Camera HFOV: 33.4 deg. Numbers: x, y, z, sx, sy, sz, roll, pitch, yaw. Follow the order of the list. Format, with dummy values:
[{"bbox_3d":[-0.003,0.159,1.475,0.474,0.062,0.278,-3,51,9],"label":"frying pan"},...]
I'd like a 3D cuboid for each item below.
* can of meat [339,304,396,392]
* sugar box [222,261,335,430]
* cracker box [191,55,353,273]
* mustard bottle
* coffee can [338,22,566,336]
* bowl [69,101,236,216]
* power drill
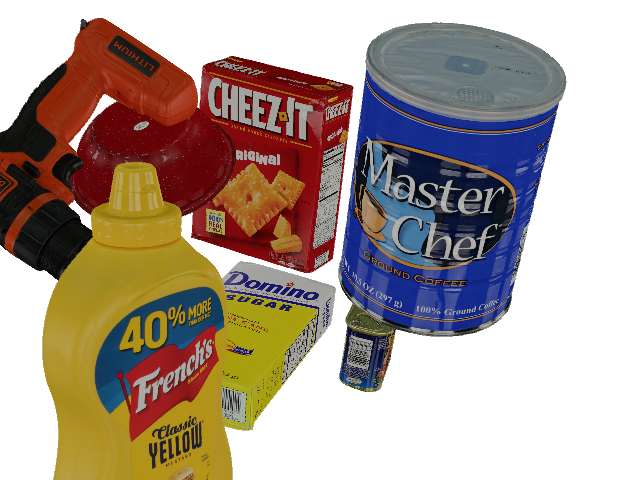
[{"bbox_3d":[0.059,0.119,1.268,0.057,0.084,0.102,13,25,9],"label":"can of meat"},{"bbox_3d":[-0.061,0.078,0.853,0.093,0.048,0.176,15,31,15],"label":"sugar box"},{"bbox_3d":[-0.060,-0.086,1.218,0.164,0.214,0.072,18,26,24],"label":"cracker box"},{"bbox_3d":[-0.085,0.058,0.506,0.058,0.192,0.096,15,21,40],"label":"mustard bottle"},{"bbox_3d":[0.068,-0.034,0.583,0.102,0.140,0.103,4,34,-3],"label":"coffee can"},{"bbox_3d":[-0.162,-0.088,0.996,0.162,0.162,0.055,0,-44,7],"label":"bowl"},{"bbox_3d":[-0.176,-0.066,0.790,0.184,0.187,0.057,35,-27,9],"label":"power drill"}]
